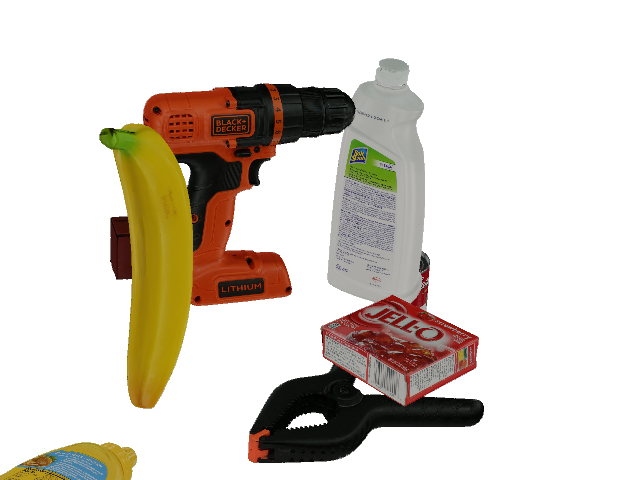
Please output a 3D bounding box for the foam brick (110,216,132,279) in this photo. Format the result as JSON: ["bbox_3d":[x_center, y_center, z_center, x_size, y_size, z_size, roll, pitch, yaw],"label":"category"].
[{"bbox_3d":[-0.180,0.005,1.125,0.078,0.051,0.053,-4,23,-17],"label":"foam brick"}]

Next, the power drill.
[{"bbox_3d":[-0.060,-0.043,0.921,0.184,0.188,0.057,-5,21,-19],"label":"power drill"}]

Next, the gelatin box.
[{"bbox_3d":[0.055,0.075,0.761,0.073,0.030,0.089,-20,32,-35],"label":"gelatin box"}]

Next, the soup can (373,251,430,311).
[{"bbox_3d":[0.097,0.067,1.301,0.068,0.102,0.068,0,30,0],"label":"soup can"}]

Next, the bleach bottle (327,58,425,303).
[{"bbox_3d":[0.066,-0.059,1.072,0.103,0.251,0.068,17,34,16],"label":"bleach bottle"}]

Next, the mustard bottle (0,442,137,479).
[{"bbox_3d":[-0.214,0.207,0.853,0.096,0.058,0.191,7,15,29],"label":"mustard bottle"}]

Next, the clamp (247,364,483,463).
[{"bbox_3d":[0.030,0.148,0.944,0.165,0.036,0.209,30,40,35],"label":"clamp"}]

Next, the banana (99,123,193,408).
[{"bbox_3d":[-0.103,0.007,0.635,0.037,0.198,0.069,17,37,26],"label":"banana"}]
